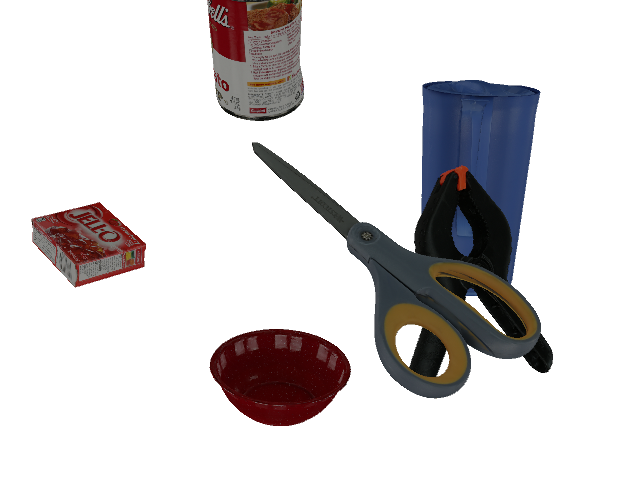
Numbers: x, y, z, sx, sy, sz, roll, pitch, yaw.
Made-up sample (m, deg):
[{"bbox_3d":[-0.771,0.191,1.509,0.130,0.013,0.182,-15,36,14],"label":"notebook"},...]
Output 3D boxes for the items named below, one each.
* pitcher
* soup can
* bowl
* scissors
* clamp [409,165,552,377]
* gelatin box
[{"bbox_3d":[0.176,-0.061,1.234,0.149,0.243,0.145,-8,18,-33],"label":"pitcher"},{"bbox_3d":[-0.045,-0.146,0.766,0.068,0.102,0.068,-1,42,0],"label":"soup can"},{"bbox_3d":[-0.047,0.165,1.231,0.162,0.055,0.162,2,26,-1],"label":"bowl"},{"bbox_3d":[0.021,0.016,0.579,0.202,0.016,0.096,28,52,17],"label":"scissors"},{"bbox_3d":[0.104,0.033,0.806,0.120,0.171,0.039,-15,-3,-28],"label":"clamp"},{"bbox_3d":[-0.217,0.001,0.994,0.073,0.030,0.089,-17,40,-36],"label":"gelatin box"}]
